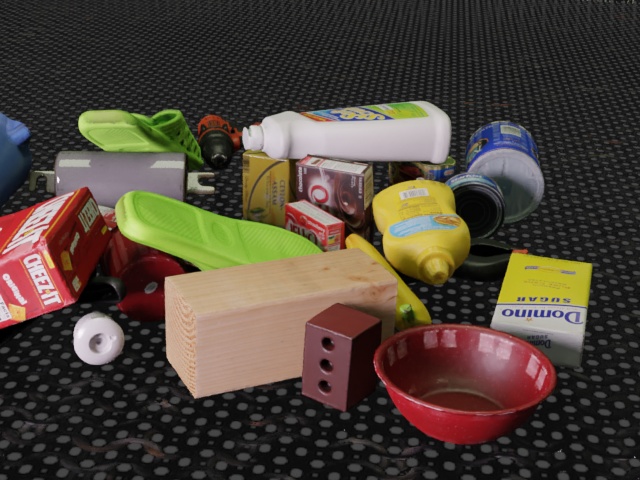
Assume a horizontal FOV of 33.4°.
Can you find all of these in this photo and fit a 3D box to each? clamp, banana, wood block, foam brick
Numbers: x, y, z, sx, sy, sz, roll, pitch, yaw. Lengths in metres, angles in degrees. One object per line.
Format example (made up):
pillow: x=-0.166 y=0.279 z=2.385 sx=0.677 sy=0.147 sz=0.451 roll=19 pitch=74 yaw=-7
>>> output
clamp: x=0.152 y=0.026 z=1.238 sx=0.172 sy=0.039 sz=0.120 roll=4 pitch=33 yaw=15
banana: x=0.077 y=0.053 z=1.128 sx=0.037 sy=0.069 sz=0.198 roll=-25 pitch=26 yaw=-7
wood block: x=-0.038 y=0.076 z=1.033 sx=0.205 sy=0.091 sz=0.090 roll=-9 pitch=25 yaw=-24
clamp: x=-0.267 y=0.052 z=1.095 sx=0.164 sy=0.036 sz=0.210 roll=-21 pitch=17 yaw=3
foam brick: x=0.020 y=0.107 z=0.979 sx=0.053 sy=0.078 sz=0.051 roll=18 pitch=26 yaw=33

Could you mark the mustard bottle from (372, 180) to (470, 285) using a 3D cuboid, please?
mustard bottle: x=0.117 y=-0.004 z=1.195 sx=0.096 sy=0.058 sz=0.191 roll=-8 pitch=27 yaw=-1

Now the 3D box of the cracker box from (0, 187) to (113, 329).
cracker box: x=-0.329 y=0.032 z=1.053 sx=0.214 sy=0.072 sz=0.164 roll=-19 pitch=21 yaw=9

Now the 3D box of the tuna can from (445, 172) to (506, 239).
tuna can: x=0.188 y=-0.039 z=1.331 sx=0.086 sy=0.086 sz=0.033 roll=2 pitch=24 yaw=1

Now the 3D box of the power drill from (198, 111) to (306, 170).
power drill: x=-0.091 y=-0.150 z=1.611 sx=0.187 sy=0.057 sz=0.184 roll=-2 pitch=23 yaw=-9

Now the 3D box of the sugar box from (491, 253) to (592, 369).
sugar box: x=0.235 y=0.070 z=1.125 sx=0.093 sy=0.048 sz=0.176 roll=7 pitch=22 yaw=13

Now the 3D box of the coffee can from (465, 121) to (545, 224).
coffee can: x=0.247 y=-0.093 z=1.443 sx=0.103 sy=0.103 sz=0.140 roll=4 pitch=23 yaw=6

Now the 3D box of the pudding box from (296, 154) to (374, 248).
pudding box: x=0.019 y=-0.042 z=1.289 sx=0.090 sy=0.113 sz=0.039 roll=11 pitch=28 yaw=22

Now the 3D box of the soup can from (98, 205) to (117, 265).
soup can: x=-0.250 y=-0.004 z=1.236 sx=0.102 sy=0.068 sz=0.068 roll=13 pitch=25 yaw=26

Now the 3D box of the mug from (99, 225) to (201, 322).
mug: x=-0.172 y=0.036 z=1.132 sx=0.117 sy=0.093 sz=0.081 roll=14 pitch=22 yaw=-24

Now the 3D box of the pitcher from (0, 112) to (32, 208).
pitcher: x=-0.457 y=-0.059 z=1.300 sx=0.145 sy=0.149 sz=0.242 roll=16 pitch=25 yaw=-5

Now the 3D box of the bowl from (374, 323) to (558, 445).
bowl: x=0.127 y=0.134 z=0.950 sx=0.162 sy=0.055 sz=0.162 roll=1 pitch=23 yaw=-1

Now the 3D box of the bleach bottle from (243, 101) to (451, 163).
bleach bottle: x=0.030 y=-0.131 z=1.333 sx=0.250 sy=0.068 sz=0.103 roll=-5 pitch=25 yaw=-18

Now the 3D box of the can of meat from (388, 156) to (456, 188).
can of meat: x=0.134 y=-0.074 z=1.413 sx=0.057 sy=0.084 sz=0.102 roll=-14 pitch=28 yaw=-33

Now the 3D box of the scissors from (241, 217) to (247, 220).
scissors: x=-0.064 y=0.014 z=1.274 sx=0.096 sy=0.016 sz=0.201 roll=5 pitch=23 yaw=5

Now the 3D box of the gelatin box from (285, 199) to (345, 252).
gelatin box: x=-0.008 y=0.001 z=1.234 sx=0.030 sy=0.073 sz=0.089 roll=-13 pitch=27 yaw=-32
